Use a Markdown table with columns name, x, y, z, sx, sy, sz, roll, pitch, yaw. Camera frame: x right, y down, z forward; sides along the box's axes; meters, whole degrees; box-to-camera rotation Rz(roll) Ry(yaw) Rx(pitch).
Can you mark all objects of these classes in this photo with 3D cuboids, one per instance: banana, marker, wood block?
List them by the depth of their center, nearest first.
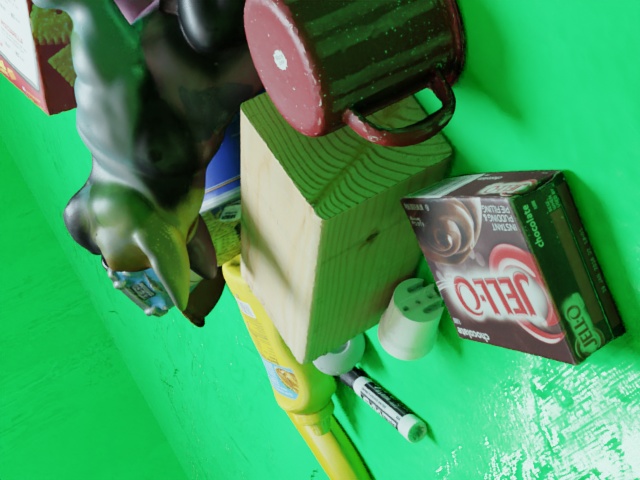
| name | x | y | z | sx | sy | sz | roll | pitch | yaw |
| --- | --- | --- | --- | --- | --- | --- | --- | --- | --- |
| wood block | 0.008 | -0.013 | 0.678 | 0.090 | 0.090 | 0.206 | 55 | 161 | 22 |
| marker | 0.050 | 0.134 | 0.893 | 0.121 | 0.020 | 0.020 | 33 | 146 | 57 |
| banana | 0.002 | 0.206 | 1.101 | 0.198 | 0.037 | 0.070 | 54 | 159 | 25 |

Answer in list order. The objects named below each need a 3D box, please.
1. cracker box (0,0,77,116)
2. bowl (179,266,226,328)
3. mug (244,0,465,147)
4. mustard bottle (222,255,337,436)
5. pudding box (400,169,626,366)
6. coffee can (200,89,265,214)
| name | x | y | z | sx | sy | sz | roll | pitch | yaw |
| --- | --- | --- | --- | --- | --- | --- | --- | --- | --- |
| cracker box | -0.228 | -0.226 | 0.815 | 0.164 | 0.072 | 0.214 | 38 | 139 | 43 |
| bowl | -0.147 | 0.014 | 1.172 | 0.162 | 0.055 | 0.162 | 59 | -177 | -6 |
| mug | 0.020 | -0.094 | 0.540 | 0.117 | 0.081 | 0.093 | 57 | 162 | 19 |
| mustard bottle | -0.029 | 0.103 | 1.004 | 0.096 | 0.058 | 0.191 | 20 | 134 | 59 |
| pudding box | 0.096 | 0.011 | 0.549 | 0.090 | 0.039 | 0.114 | 66 | 162 | -11 |
| coffee can | -0.079 | -0.101 | 0.776 | 0.140 | 0.102 | 0.103 | 65 | 163 | -7 |
